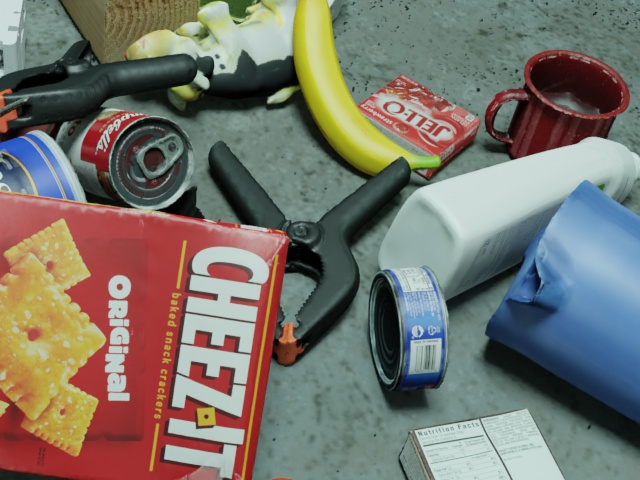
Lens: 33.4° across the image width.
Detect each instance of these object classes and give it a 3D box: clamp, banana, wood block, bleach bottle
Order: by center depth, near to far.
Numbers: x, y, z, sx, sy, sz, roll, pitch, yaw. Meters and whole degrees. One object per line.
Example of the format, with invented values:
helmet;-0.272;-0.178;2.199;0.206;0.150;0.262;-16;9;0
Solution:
clamp;-0.190;-0.121;0.809;0.120;0.039;0.171;11;24;37
clamp;-0.005;0.001;0.811;0.164;0.036;0.210;-1;48;-2
bleach bottle;0.167;-0.024;0.846;0.250;0.103;0.068;-19;59;-36
banana;0.021;-0.124;0.905;0.069;0.037;0.198;-33;82;-4
wood block;-0.195;-0.257;0.986;0.090;0.090;0.206;-17;52;-26

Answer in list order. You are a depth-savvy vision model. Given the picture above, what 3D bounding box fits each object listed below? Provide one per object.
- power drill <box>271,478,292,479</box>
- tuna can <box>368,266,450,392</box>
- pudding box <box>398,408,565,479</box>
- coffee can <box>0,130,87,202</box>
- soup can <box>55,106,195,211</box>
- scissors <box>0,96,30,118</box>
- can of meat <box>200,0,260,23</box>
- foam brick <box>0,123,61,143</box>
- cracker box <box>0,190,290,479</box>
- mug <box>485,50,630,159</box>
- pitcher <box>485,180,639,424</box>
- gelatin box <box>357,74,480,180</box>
power drill;0.012;0.235;0.580;0.188;0.057;0.184;23;47;10
tuna can;0.060;0.061;0.736;0.033;0.086;0.086;-3;48;-12
pudding box;0.112;0.167;0.680;0.090;0.039;0.113;-7;47;-18
coffee can;-0.240;-0.006;0.725;0.140;0.103;0.103;-23;55;-30
soup can;-0.148;-0.063;0.796;0.068;0.068;0.102;-24;24;-30
scissors;-0.250;-0.067;0.736;0.202;0.016;0.096;-16;2;24
can of meat;-0.094;-0.263;1.037;0.102;0.057;0.083;18;48;6
foam brick;-0.231;-0.079;0.833;0.051;0.053;0.078;13;44;0
cracker box;-0.135;0.059;0.643;0.213;0.164;0.072;9;2;-4
mug;0.200;-0.106;0.929;0.117;0.082;0.093;-1;47;-14
pitcher;0.252;0.072;0.749;0.243;0.145;0.149;34;63;15
gelatin box;0.084;-0.101;0.936;0.089;0.030;0.073;34;50;21
